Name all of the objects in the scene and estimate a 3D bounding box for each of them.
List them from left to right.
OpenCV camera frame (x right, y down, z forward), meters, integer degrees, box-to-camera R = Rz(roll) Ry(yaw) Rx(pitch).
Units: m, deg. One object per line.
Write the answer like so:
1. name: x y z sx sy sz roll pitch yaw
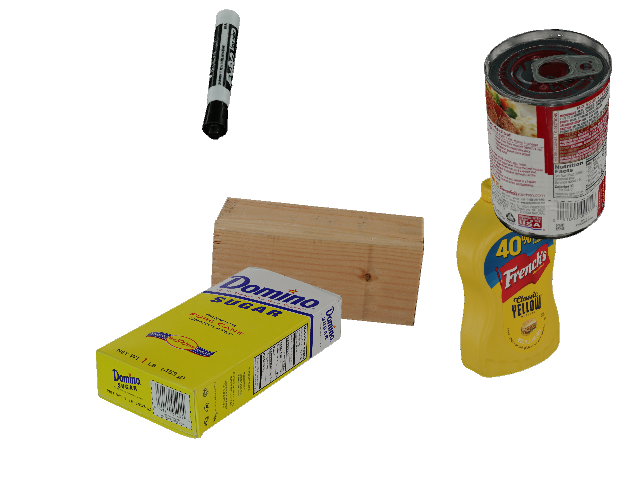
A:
1. marker: -0.076 -0.128 0.820 0.020 0.121 0.020 2 -33 1
2. sugar box: -0.069 0.075 0.785 0.093 0.048 0.175 17 31 30
3. wood block: -0.002 0.021 1.091 0.206 0.091 0.090 6 21 3
4. mustard bottle: 0.166 0.020 0.945 0.096 0.191 0.058 -16 23 -25
5. soup can: 0.130 -0.059 0.609 0.068 0.102 0.068 -6 43 6
